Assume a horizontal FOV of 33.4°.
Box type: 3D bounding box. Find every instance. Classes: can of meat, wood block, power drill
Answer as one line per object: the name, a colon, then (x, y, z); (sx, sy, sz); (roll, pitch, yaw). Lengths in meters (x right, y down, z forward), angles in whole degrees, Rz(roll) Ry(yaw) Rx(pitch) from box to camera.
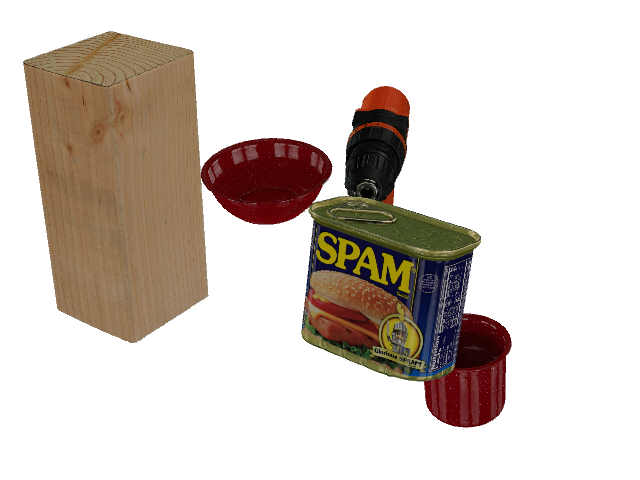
can of meat: (0.038, 0.028, 0.635); (0.102, 0.084, 0.057); (20, 23, 34)
wood block: (-0.151, -0.040, 0.808); (0.090, 0.206, 0.090); (19, 34, 32)
power drill: (0.048, -0.027, 0.974); (0.057, 0.188, 0.184); (9, 32, 6)

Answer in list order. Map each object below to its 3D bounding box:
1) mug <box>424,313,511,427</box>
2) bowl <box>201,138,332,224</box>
mug: (0.150, 0.126, 1.082); (0.093, 0.081, 0.117); (9, 35, 22)
bowl: (-0.066, -0.066, 1.322); (0.162, 0.055, 0.162); (-2, 33, 1)
